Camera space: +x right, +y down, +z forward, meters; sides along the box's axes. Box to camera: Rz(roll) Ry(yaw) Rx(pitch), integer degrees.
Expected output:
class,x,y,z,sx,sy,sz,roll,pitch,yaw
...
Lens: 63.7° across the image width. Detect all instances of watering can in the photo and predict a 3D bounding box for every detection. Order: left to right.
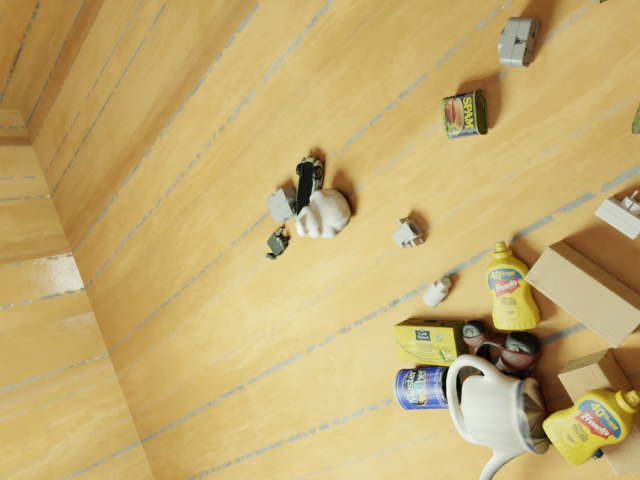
class,x,y,z,sx,sy,sz,roll,pitch,yaw
watering can,0.395,0.420,1.129,0.223,0.105,0.348,-14,90,46

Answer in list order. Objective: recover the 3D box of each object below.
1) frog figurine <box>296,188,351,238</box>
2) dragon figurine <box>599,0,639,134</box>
class,x,y,z,sx,sy,sz,roll,pitch,yaw
frog figurine,0.004,-0.071,1.408,0.122,0.160,0.137,-8,92,40
dragon figurine,0.608,-0.415,0.901,0.403,0.122,0.248,-59,44,28
